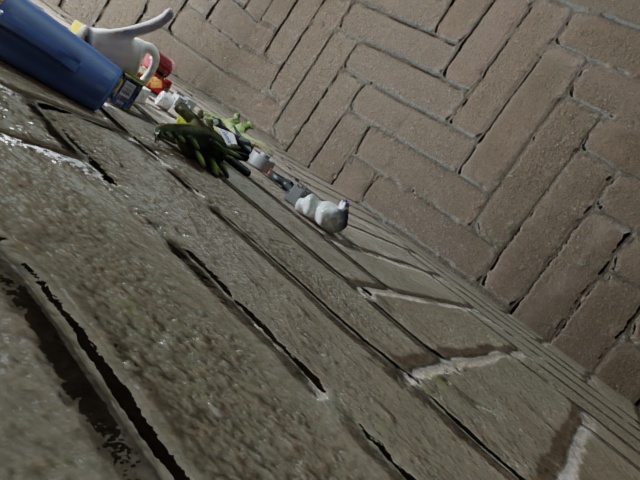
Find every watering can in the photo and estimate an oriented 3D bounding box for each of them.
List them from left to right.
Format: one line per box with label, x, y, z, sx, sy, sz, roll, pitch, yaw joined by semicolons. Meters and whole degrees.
watering can;-0.535;-0.516;1.375;0.224;0.342;0.106;3;64;-34

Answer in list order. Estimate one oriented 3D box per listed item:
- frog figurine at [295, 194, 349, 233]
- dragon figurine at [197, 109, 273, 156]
frog figurine;0.005;-0.079;1.571;0.159;0.120;0.140;-2;22;-3
dragon figurine;-0.393;-0.462;2.184;0.243;0.120;0.416;-1;30;-45
